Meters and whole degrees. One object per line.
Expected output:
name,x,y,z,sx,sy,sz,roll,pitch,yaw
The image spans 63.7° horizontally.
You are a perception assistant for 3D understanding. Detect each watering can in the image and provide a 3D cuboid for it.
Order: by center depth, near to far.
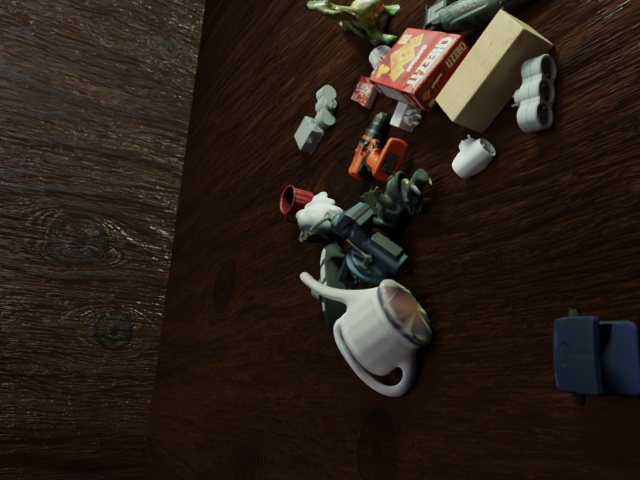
watering can,0.099,0.164,1.108,0.220,0.104,0.352,-47,69,32

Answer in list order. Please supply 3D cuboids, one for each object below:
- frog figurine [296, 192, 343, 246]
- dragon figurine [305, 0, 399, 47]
frog figurine,0.004,-0.072,1.435,0.137,0.120,0.162,-2,63,25
dragon figurine,0.072,-0.627,1.428,0.414,0.242,0.121,31,111,57
